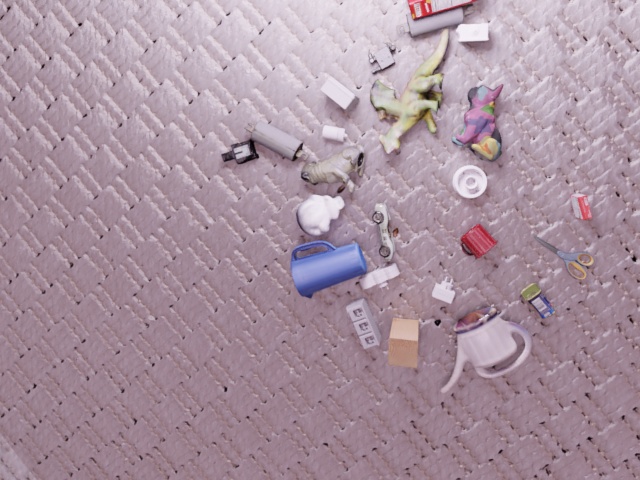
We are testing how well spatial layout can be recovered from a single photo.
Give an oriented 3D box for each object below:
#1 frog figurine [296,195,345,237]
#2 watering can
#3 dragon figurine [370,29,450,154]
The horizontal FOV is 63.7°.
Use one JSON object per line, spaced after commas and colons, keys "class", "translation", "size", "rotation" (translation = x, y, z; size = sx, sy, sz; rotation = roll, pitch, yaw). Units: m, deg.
{"class": "frog figurine", "translation": [0.005, -0.087, 1.732], "size": [0.158, 0.122, 0.139], "rotation": [-18, 74, 24]}
{"class": "watering can", "translation": [0.509, 0.357, 1.682], "size": [0.346, 0.104, 0.224], "rotation": [-29, 89, 13]}
{"class": "dragon figurine", "translation": [0.275, -0.473, 1.655], "size": [0.243, 0.122, 0.411], "rotation": [8, 89, 19]}
